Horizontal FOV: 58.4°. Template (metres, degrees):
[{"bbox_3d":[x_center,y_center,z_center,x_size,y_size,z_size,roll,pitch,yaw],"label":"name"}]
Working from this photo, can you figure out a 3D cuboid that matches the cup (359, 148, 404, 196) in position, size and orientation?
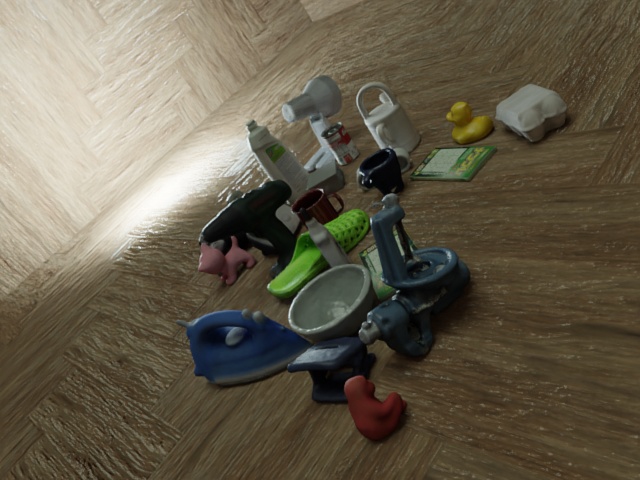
[{"bbox_3d":[0.142,-0.136,1.284,0.091,0.095,0.118,-8,38,43],"label":"cup"}]

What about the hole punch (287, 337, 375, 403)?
[{"bbox_3d":[0.017,0.191,0.901,0.108,0.091,0.101,-14,34,37],"label":"hole punch"}]

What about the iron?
[{"bbox_3d":[-0.146,0.177,1.061,0.257,0.142,0.119,-18,32,32],"label":"iron"}]

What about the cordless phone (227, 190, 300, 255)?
[{"bbox_3d":[-0.139,-0.067,1.403,0.094,0.185,0.148,-16,33,35],"label":"cordless phone"}]

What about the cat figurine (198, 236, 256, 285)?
[{"bbox_3d":[-0.242,0.047,1.416,0.128,0.118,0.067,-44,27,-15],"label":"cat figurine"}]

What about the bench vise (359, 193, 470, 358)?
[{"bbox_3d":[0.127,0.054,0.848,0.121,0.220,0.208,-9,37,42],"label":"bench vise"}]

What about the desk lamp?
[{"bbox_3d":[-0.006,-0.344,1.669,0.117,0.214,0.203,1,44,50],"label":"desk lamp"}]

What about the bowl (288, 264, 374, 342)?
[{"bbox_3d":[0.032,0.124,1.011,0.167,0.075,0.167,-28,27,16],"label":"bowl"}]

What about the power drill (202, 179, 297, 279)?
[{"bbox_3d":[-0.126,-0.016,1.277,0.075,0.209,0.230,3,46,52],"label":"power drill"}]

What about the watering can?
[{"bbox_3d":[0.162,-0.309,1.433,0.101,0.194,0.172,-31,27,10],"label":"watering can"}]

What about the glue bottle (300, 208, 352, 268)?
[{"bbox_3d":[0.010,0.004,1.122,0.037,0.173,0.078,-33,27,6],"label":"glue bottle"}]

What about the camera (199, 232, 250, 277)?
[{"bbox_3d":[-0.243,0.001,1.511,0.137,0.101,0.143,-33,26,6],"label":"camera"}]

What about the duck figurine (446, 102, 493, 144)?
[{"bbox_3d":[0.332,-0.272,1.292,0.104,0.086,0.078,3,46,52],"label":"duck figurine"}]

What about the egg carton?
[{"bbox_3d":[0.432,-0.262,1.174,0.107,0.069,0.150,-34,26,4],"label":"egg carton"}]

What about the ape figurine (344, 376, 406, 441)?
[{"bbox_3d":[0.067,0.223,0.787,0.077,0.092,0.076,4,46,52],"label":"ape figurine"}]
